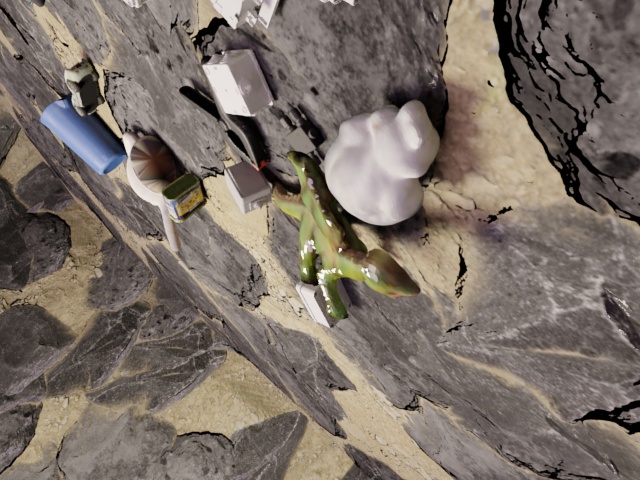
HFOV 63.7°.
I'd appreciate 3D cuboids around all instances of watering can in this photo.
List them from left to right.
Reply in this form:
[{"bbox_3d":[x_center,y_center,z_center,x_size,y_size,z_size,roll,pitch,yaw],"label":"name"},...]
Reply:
[{"bbox_3d":[-0.432,-0.138,1.367,0.347,0.105,0.223,65,154,-3],"label":"watering can"}]

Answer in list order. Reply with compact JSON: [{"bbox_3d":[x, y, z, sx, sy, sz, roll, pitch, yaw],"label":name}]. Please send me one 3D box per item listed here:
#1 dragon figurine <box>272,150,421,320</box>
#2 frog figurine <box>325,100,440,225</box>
[{"bbox_3d":[0.002,-0.039,0.779,0.417,0.123,0.237,49,159,35],"label":"dragon figurine"},{"bbox_3d":[0.076,-0.087,0.599,0.158,0.123,0.137,159,89,-76],"label":"frog figurine"}]
